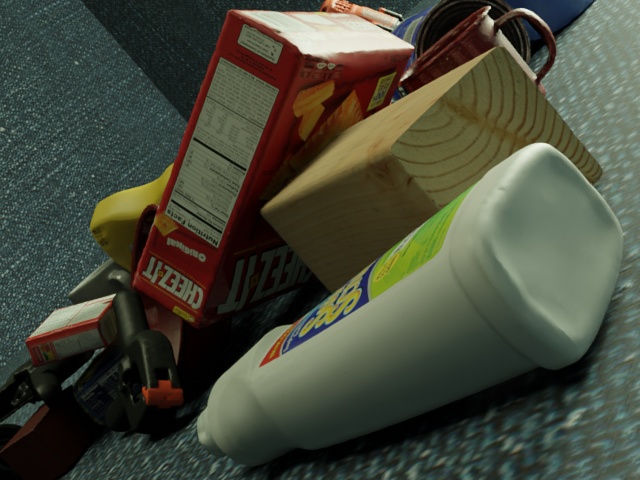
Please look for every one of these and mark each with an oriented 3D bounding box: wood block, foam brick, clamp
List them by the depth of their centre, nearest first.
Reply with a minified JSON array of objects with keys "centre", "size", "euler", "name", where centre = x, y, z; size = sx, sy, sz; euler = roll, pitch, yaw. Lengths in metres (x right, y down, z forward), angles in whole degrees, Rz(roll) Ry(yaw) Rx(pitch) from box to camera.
[{"centre":[0.054,-0.028,0.627],"size":[0.090,0.091,0.206],"euler":[-44,9,-20],"name":"wood block"},{"centre":[-0.141,0.097,0.841],"size":[0.039,0.120,0.172],"euler":[-3,-3,-25],"name":"clamp"},{"centre":[-0.245,0.182,0.984],"size":[0.053,0.051,0.078],"euler":[-35,11,29],"name":"foam brick"},{"centre":[-0.263,0.132,1.005],"size":[0.165,0.036,0.209],"euler":[-25,12,28],"name":"clamp"}]

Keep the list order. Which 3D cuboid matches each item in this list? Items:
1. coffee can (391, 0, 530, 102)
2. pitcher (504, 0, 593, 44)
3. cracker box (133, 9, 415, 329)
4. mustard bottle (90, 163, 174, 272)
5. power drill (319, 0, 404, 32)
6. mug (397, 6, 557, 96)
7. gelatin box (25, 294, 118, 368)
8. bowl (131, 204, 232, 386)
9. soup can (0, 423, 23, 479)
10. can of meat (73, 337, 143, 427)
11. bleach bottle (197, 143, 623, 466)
[{"centre":[0.119,-0.164,0.969],"size":[0.103,0.103,0.140],"euler":[-41,9,-3],"name":"coffee can"},{"centre":[0.161,-0.311,1.044],"size":[0.145,0.242,0.149],"euler":[-38,15,0],"name":"pitcher"},{"centre":[-0.030,-0.054,0.769],"size":[0.163,0.072,0.214],"euler":[-18,-44,-58],"name":"cracker box"},{"centre":[-0.106,-0.028,0.937],"size":[0.192,0.096,0.058],"euler":[-24,40,33],"name":"mustard bottle"},{"centre":[0.064,-0.186,1.174],"size":[0.187,0.184,0.057],"euler":[-64,-9,-47],"name":"power drill"},{"centre":[0.127,-0.125,0.815],"size":[0.117,0.081,0.093],"euler":[-38,9,20],"name":"mug"},{"centre":[-0.221,0.082,0.985],"size":[0.073,0.030,0.089],"euler":[-16,12,8],"name":"gelatin box"},{"centre":[-0.112,0.050,0.887],"size":[0.055,0.162,0.162],"euler":[-2,-7,-23],"name":"bowl"},{"centre":[-0.325,0.228,1.040],"size":[0.102,0.068,0.068],"euler":[-35,11,36],"name":"soup can"},{"centre":[-0.177,0.118,1.000],"size":[0.084,0.057,0.102],"euler":[-41,8,18],"name":"can of meat"},{"centre":[0.017,0.054,0.490],"size":[0.251,0.068,0.102],"euler":[-36,10,42],"name":"bleach bottle"}]
